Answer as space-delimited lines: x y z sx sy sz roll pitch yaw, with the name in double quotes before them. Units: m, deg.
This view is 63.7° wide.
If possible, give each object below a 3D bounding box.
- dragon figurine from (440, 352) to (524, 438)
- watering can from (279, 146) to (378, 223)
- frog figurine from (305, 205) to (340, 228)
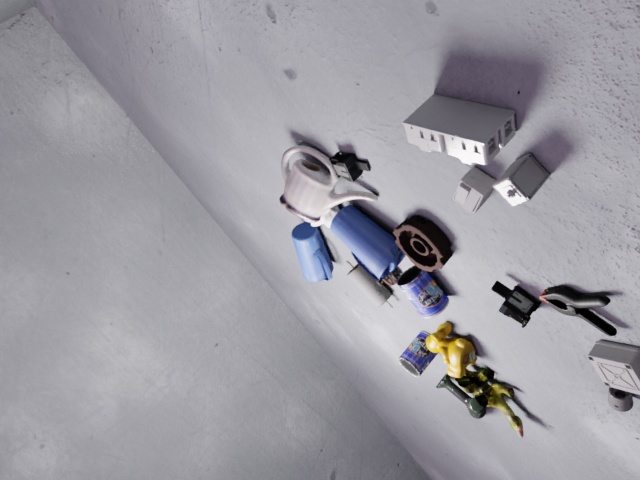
"dragon figurine" 0.564 0.528 1.841 0.416 0.123 0.238 44 170 33
"watering can" 0.002 -0.148 1.608 0.351 0.105 0.220 36 121 20
"frog figurine" 0.005 -0.088 1.758 0.161 0.124 0.134 53 140 15
